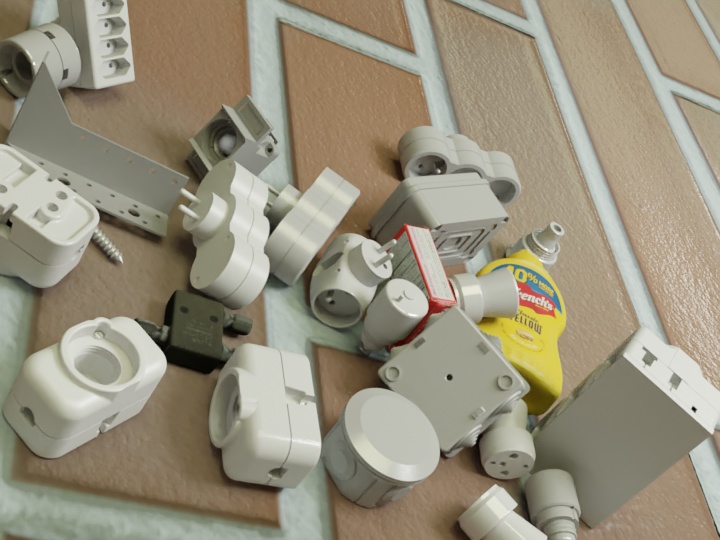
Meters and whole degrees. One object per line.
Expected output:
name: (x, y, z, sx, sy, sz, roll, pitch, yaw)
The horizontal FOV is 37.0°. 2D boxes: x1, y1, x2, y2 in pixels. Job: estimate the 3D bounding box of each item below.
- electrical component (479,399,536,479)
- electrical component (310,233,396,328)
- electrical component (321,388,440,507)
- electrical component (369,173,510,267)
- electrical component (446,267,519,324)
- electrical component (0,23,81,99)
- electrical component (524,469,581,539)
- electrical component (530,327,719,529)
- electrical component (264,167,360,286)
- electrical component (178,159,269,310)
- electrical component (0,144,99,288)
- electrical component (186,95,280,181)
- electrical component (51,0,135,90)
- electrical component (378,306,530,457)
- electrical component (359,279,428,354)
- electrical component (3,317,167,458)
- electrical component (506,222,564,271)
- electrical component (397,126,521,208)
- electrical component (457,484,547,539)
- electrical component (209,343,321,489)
electrical component: (0.119, 0.137, 0.884, 0.045, 0.045, 0.055, 20, 41, -21)
electrical component: (0.000, 0.000, 0.907, 0.043, 0.079, 0.077, 43, 34, -21)
electrical component: (0.015, 0.133, 0.801, 0.080, 0.051, 0.080, 22, 40, -19)
electrical component: (0.074, -0.046, 1.014, 0.113, 0.078, 0.057, -9, 59, -43)
electrical component: (0.102, 0.023, 0.920, 0.055, 0.045, 0.045, -8, 52, -14)
electrical component: (-0.270, -0.173, 0.896, 0.055, 0.055, 0.047, 44, 42, 9)
electrical component: (0.156, 0.195, 0.855, 0.040, 0.040, 0.078, 19, 41, -23)
electrical component: (0.212, 0.128, 0.879, 0.089, 0.150, 0.062, 42, 39, 7)
electrical component: (-0.058, -0.049, 0.934, 0.074, 0.052, 0.138, 36, 37, -2)
electrical component: (-0.116, -0.039, 0.861, 0.074, 0.052, 0.138, 35, 33, -34)
electrical component: (-0.243, -0.035, 0.767, 0.095, 0.059, 0.053, 36, 37, -1)
electrical component: (-0.108, -0.108, 0.944, 0.042, 0.081, 0.064, 56, 19, 23)
electrical component: (-0.244, -0.205, 0.942, 0.076, 0.083, 0.047, 12, 24, 33)
electrical component: (0.074, 0.088, 0.856, 0.099, 0.100, 0.048, 49, 1, 16)
electrical component: (0.023, 0.042, 0.881, 0.040, 0.078, 0.040, 21, 40, -19)
electrical component: (-0.178, 0.073, 0.705, 0.053, 0.059, 0.095, 47, 38, 13)
electrical component: (0.181, -0.022, 1.085, 0.048, 0.062, 0.048, 22, 40, -19)
electrical component: (0.102, -0.118, 1.132, 0.138, 0.052, 0.073, 16, 42, -26)
electrical component: (0.107, 0.196, 0.812, 0.055, 0.045, 0.045, 48, 39, 14)
electrical component: (-0.069, 0.102, 0.764, 0.059, 0.053, 0.095, 15, 43, -27)
